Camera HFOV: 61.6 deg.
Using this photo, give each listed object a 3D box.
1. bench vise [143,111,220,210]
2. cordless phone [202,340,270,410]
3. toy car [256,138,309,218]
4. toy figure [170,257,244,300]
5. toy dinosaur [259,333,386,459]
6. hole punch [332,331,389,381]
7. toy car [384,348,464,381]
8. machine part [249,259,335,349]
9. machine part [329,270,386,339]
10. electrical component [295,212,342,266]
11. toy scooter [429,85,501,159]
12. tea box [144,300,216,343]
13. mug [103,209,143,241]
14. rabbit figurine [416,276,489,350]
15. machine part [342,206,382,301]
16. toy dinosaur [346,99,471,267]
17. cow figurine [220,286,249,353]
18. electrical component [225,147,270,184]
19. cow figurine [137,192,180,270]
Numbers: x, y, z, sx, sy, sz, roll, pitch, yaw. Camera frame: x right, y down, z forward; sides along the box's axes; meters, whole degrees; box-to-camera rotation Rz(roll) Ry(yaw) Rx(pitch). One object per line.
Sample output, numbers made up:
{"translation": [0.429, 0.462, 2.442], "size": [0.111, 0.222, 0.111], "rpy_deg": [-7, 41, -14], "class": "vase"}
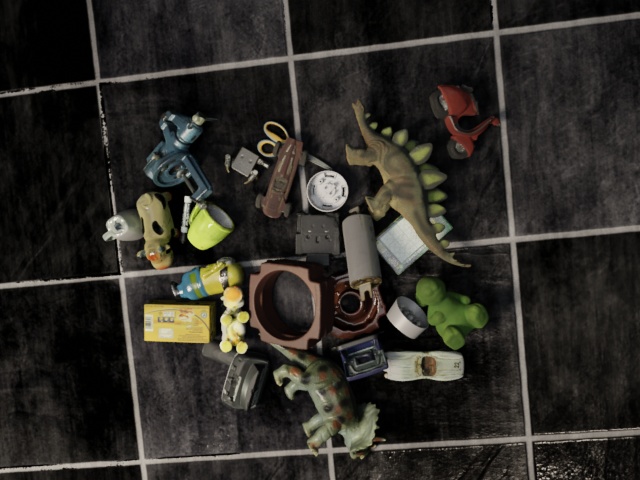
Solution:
{"translation": [-0.322, -0.186, 1.302], "size": [0.223, 0.128, 0.241], "rpy_deg": [-37, 72, 13], "class": "bench vise"}
{"translation": [-0.231, 0.339, 1.365], "size": [0.184, 0.088, 0.146], "rpy_deg": [19, 96, 15], "class": "cordless phone"}
{"translation": [-0.092, -0.150, 1.321], "size": [0.089, 0.053, 0.202], "rpy_deg": [21, 103, 4], "class": "toy car"}
{"translation": [-0.279, 0.103, 1.346], "size": [0.180, 0.082, 0.089], "rpy_deg": [-23, 108, 0], "class": "toy figure"}
{"translation": [0.015, 0.374, 1.323], "size": [0.192, 0.131, 0.404], "rpy_deg": [-27, 86, -7], "class": "toy dinosaur"}
{"translation": [0.103, 0.278, 1.304], "size": [0.142, 0.115, 0.092], "rpy_deg": [-22, 85, 4], "class": "hole punch"}
{"translation": [0.253, 0.307, 1.324], "size": [0.202, 0.056, 0.073], "rpy_deg": [-2, 93, 4], "class": "toy car"}
{"translation": [-0.067, 0.150, 1.295], "size": [0.201, 0.087, 0.201], "rpy_deg": [4, 97, 28], "class": "machine part"}
{"translation": [0.077, 0.155, 1.331], "size": [0.179, 0.056, 0.179], "rpy_deg": [0, 94, 5], "class": "machine part"}
{"translation": [-0.003, -0.004, 1.327], "size": [0.115, 0.058, 0.134], "rpy_deg": [-1, 93, 7], "class": "electrical component"}
{"translation": [0.348, -0.293, 1.274], "size": [0.135, 0.075, 0.183], "rpy_deg": [-22, 95, 6], "class": "toy scooter"}
{"translation": [-0.353, 0.204, 1.362], "size": [0.170, 0.068, 0.098], "rpy_deg": [3, 94, 3], "class": "tea box"}
{"translation": [-0.496, -0.033, 1.342], "size": [0.110, 0.107, 0.080], "rpy_deg": [-25, 90, 3], "class": "mug"}
{"translation": [0.290, 0.141, 1.263], "size": [0.121, 0.159, 0.170], "rpy_deg": [-39, 108, 4], "class": "rabbit figurine"}
{"translation": [0.099, 0.027, 1.275], "size": [0.079, 0.079, 0.243], "rpy_deg": [-8, 62, 5], "class": "machine part"}
{"translation": [0.200, -0.126, 1.279], "size": [0.199, 0.105, 0.471], "rpy_deg": [-25, 90, 5], "class": "toy dinosaur"}
{"translation": [-0.213, 0.189, 1.334], "size": [0.068, 0.098, 0.167], "rpy_deg": [1, 98, -11], "class": "cow figurine"}
{"translation": [-0.187, -0.187, 1.338], "size": [0.102, 0.045, 0.078], "rpy_deg": [37, 97, 1], "class": "electrical component"}
{"translation": [-0.402, -0.023, 1.325], "size": [0.086, 0.127, 0.194], "rpy_deg": [-11, 90, 8], "class": "cow figurine"}
